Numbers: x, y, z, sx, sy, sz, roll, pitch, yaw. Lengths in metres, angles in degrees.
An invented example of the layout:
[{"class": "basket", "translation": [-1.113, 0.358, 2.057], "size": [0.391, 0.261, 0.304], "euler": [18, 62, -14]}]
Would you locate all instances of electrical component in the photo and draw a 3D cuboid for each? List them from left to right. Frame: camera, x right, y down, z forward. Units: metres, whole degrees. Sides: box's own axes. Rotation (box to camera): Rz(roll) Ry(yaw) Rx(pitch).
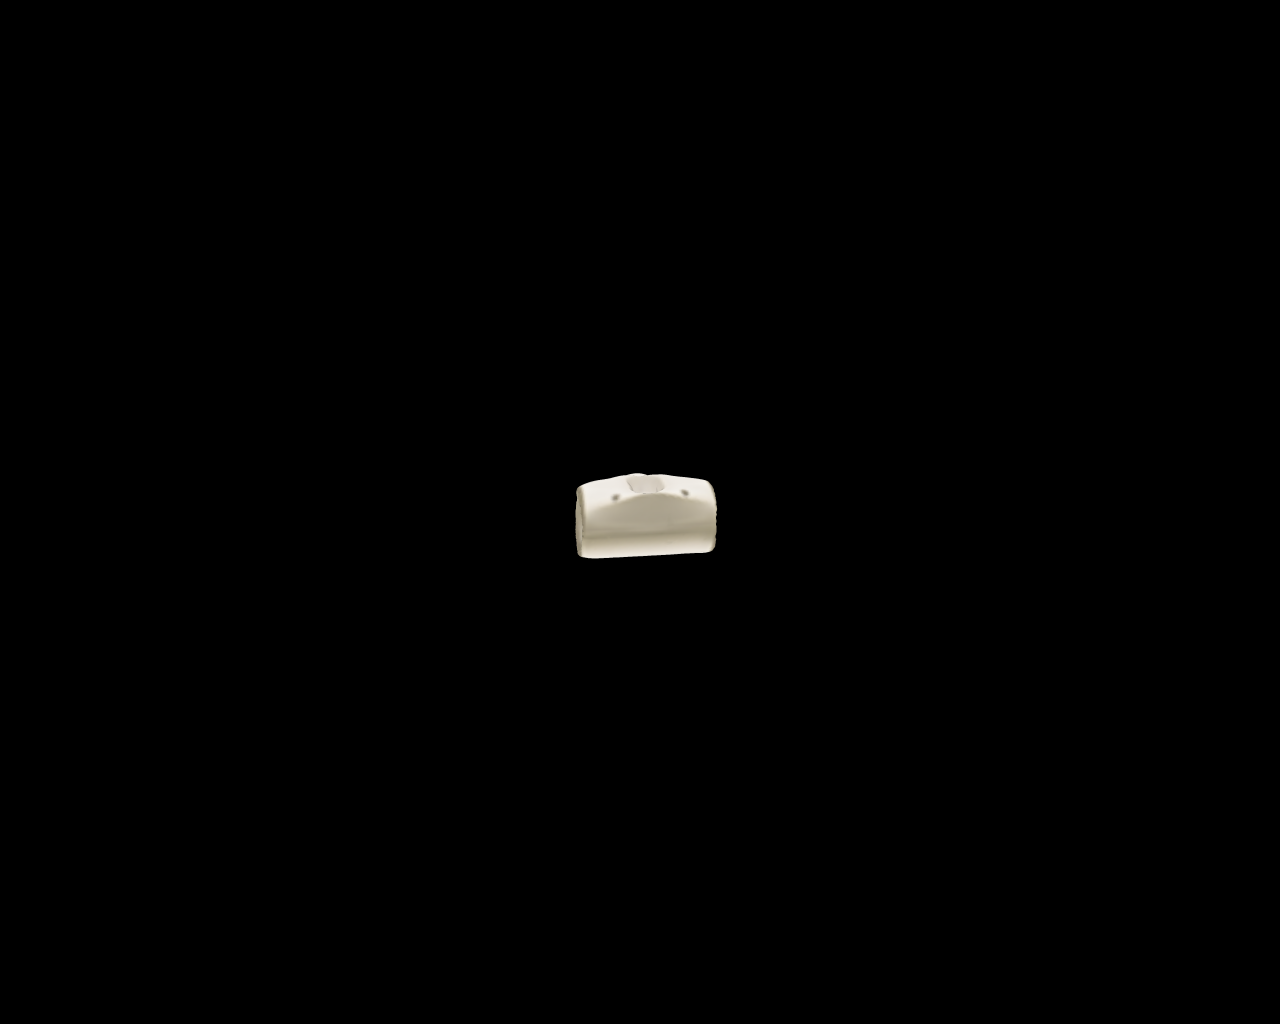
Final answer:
[{"class": "electrical component", "translation": [0.001, -0.003, 0.650], "size": [0.077, 0.043, 0.079], "euler": [-3, 20, -7]}]
